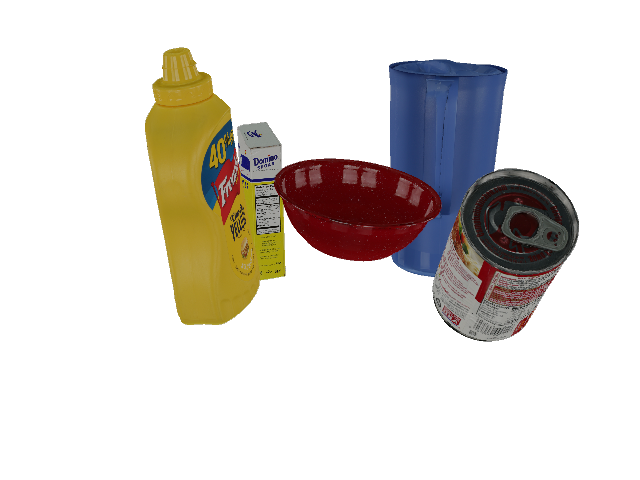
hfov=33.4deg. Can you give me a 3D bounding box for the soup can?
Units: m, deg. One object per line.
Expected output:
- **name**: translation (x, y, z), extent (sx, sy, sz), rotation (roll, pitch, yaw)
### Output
- **soup can**: translation (0.109, 0.012, 0.645), extent (0.068, 0.068, 0.102), rotation (0, -28, -5)

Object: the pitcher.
- **pitcher**: translation (0.138, -0.083, 1.226), extent (0.149, 0.243, 0.145), rotation (-9, 19, -32)

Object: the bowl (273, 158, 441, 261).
- **bowl**: translation (0.032, -0.025, 1.025), extent (0.162, 0.055, 0.162), rotation (7, 25, -3)

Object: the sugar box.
- **sugar box**: translation (-0.074, -0.049, 1.324), extent (0.048, 0.176, 0.093), rotation (-9, 25, -11)

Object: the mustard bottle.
- **mustard bottle**: translation (-0.086, -0.042, 0.763), extent (0.058, 0.191, 0.096), rotation (-1, 25, 16)
